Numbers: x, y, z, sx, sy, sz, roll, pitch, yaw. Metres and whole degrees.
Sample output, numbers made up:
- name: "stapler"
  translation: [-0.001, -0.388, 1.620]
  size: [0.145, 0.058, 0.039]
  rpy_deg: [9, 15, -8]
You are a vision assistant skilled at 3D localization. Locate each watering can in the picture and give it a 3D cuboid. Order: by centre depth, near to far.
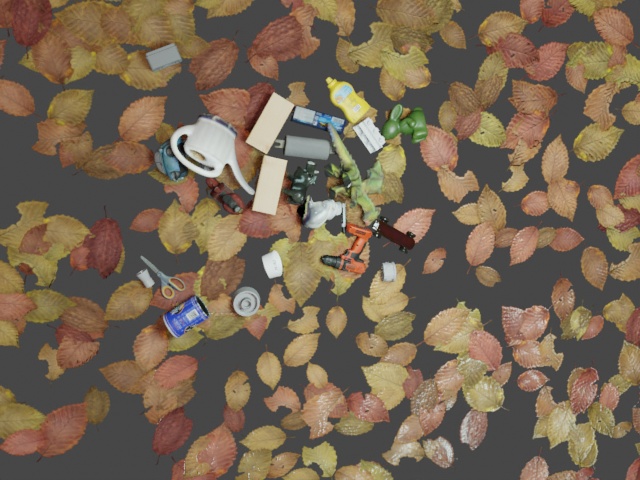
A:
- name: "watering can"
  translation: [-0.360, -0.317, 1.851]
  size: [0.345, 0.228, 0.103]
  rpy_deg: [27, -22, -23]

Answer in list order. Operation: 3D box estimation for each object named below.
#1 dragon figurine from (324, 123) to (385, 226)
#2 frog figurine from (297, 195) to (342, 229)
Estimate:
- name: "dragon figurine"
  translation: [0.148, -0.251, 1.967]
  size: [0.244, 0.408, 0.122]
  rpy_deg: [-14, 9, -41]
- name: "frog figurine"
  translation: [0.006, -0.099, 1.964]
  size: [0.159, 0.134, 0.126]
  rpy_deg: [11, 39, -21]
